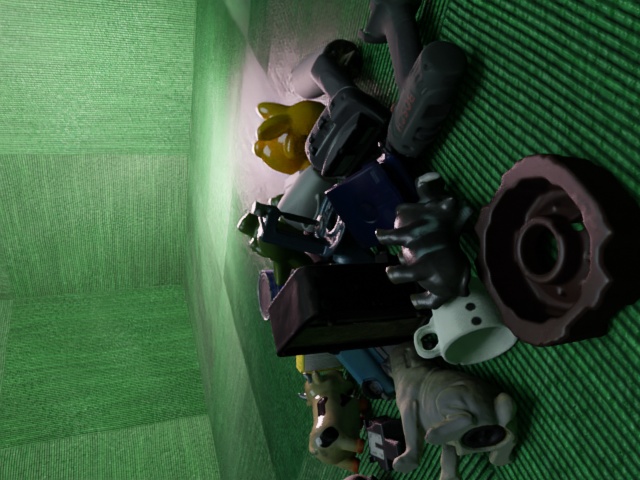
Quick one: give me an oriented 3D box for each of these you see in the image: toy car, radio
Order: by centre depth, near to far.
[{"bbox_3d":[0.059,0.089,0.708,0.131,0.229,0.073,123,138,-51],"label":"radio"},{"bbox_3d":[0.082,0.161,0.823,0.103,0.109,0.162,-49,63,12],"label":"toy car"}]

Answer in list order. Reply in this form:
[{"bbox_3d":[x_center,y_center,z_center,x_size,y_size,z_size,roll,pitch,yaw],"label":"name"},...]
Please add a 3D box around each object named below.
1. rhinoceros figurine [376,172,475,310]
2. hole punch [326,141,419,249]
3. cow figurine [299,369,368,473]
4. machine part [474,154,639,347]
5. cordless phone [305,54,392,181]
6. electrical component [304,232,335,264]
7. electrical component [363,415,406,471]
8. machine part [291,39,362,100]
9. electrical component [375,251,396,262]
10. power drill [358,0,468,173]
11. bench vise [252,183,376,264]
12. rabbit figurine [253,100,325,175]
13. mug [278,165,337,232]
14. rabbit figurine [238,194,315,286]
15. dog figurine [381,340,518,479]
[{"bbox_3d":[0.129,-0.008,0.632,0.112,0.073,0.190,-30,32,25],"label":"rhinoceros figurine"},{"bbox_3d":[0.082,-0.054,0.753,0.142,0.092,0.116,57,163,-7],"label":"hole punch"},{"bbox_3d":[0.020,0.313,0.972,0.195,0.127,0.085,-78,1,-60],"label":"cow figurine"},{"bbox_3d":[0.221,0.009,0.509,0.179,0.056,0.179,178,90,-69],"label":"machine part"},{"bbox_3d":[0.017,-0.201,0.874,0.184,0.088,0.146,57,131,25],"label":"cordless phone"},{"bbox_3d":[0.009,-0.009,1.055,0.134,0.058,0.115,160,103,-68],"label":"electrical component"},{"bbox_3d":[0.114,0.319,0.846,0.119,0.048,0.075,142,121,-65],"label":"electrical component"},{"bbox_3d":[0.008,-0.308,0.983,0.243,0.079,0.079,-170,77,-69],"label":"machine part"},{"bbox_3d":[0.100,0.048,0.808,0.094,0.021,0.063,3,-99,-68],"label":"electrical component"},{"bbox_3d":[0.109,-0.214,0.729,0.232,0.086,0.207,118,148,-67],"label":"power drill"},{"bbox_3d":[0.001,0.001,0.853,0.129,0.240,0.223,-125,52,-62],"label":"bench vise"},{"bbox_3d":[-0.056,-0.227,1.096,0.173,0.162,0.122,-38,44,46],"label":"rabbit figurine"},{"bbox_3d":[-0.016,-0.073,0.950,0.107,0.081,0.110,-58,26,29],"label":"mug"},{"bbox_3d":[-0.084,0.006,1.014,0.170,0.121,0.159,-102,-12,-81],"label":"rabbit figurine"},{"bbox_3d":[0.156,0.179,0.669,0.172,0.121,0.191,-37,33,27],"label":"dog figurine"}]
